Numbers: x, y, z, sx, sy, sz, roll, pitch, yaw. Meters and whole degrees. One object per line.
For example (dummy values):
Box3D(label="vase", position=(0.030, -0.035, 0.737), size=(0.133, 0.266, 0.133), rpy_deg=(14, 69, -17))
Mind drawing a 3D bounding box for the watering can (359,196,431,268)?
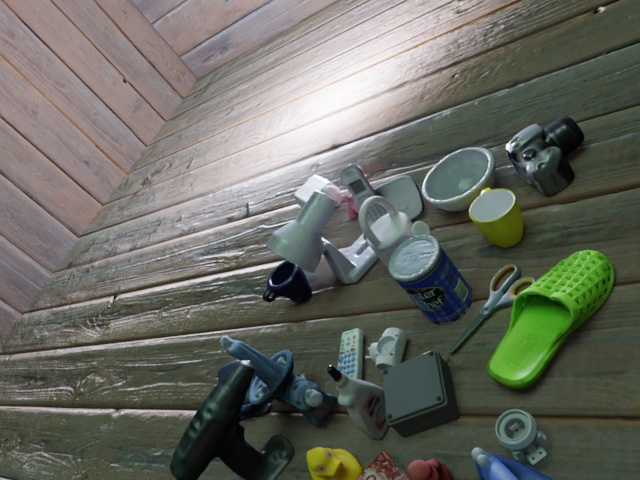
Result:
Box3D(label="watering can", position=(0.152, -0.012, 1.167), size=(0.172, 0.195, 0.101), rpy_deg=(-18, 39, 34))

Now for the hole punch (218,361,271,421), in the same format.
Box3D(label="hole punch", position=(-0.163, 0.316, 1.208), size=(0.108, 0.091, 0.101), rpy_deg=(-24, 36, 27))

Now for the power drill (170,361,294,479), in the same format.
Box3D(label="power drill", position=(-0.147, 0.353, 1.032), size=(0.230, 0.209, 0.075), rpy_deg=(-49, 32, -12))

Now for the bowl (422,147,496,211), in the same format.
Box3D(label="bowl", position=(0.311, -0.118, 1.239), size=(0.167, 0.075, 0.167), rpy_deg=(-28, 34, 21))

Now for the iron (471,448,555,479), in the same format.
Box3D(label="iron", position=(0.250, 0.326, 0.693), size=(0.119, 0.142, 0.257), rpy_deg=(-44, 31, -3))

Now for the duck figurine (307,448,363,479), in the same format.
Box3D(label="duck figurine", position=(0.010, 0.374, 0.952), size=(0.104, 0.086, 0.077), rpy_deg=(1, 51, 48))

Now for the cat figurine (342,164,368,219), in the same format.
Box3D(label="cat figurine", position=(0.087, -0.135, 1.464), size=(0.067, 0.118, 0.128), rpy_deg=(-11, 43, 40))

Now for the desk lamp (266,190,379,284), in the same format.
Box3D(label="desk lamp", position=(0.012, 0.005, 1.282), size=(0.203, 0.214, 0.117), rpy_deg=(-46, 32, -7))

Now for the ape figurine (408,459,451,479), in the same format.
Box3D(label="ape figurine", position=(0.157, 0.347, 0.818), size=(0.076, 0.092, 0.078), rpy_deg=(-18, 38, 33))

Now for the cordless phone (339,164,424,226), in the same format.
Box3D(label="cordless phone", position=(0.140, -0.113, 1.313), size=(0.147, 0.185, 0.094), rpy_deg=(-27, 34, 23))

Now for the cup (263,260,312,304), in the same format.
Box3D(label="cup", position=(-0.071, 0.117, 1.350), size=(0.118, 0.095, 0.091), rpy_deg=(-48, 32, -10))

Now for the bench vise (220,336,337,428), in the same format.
Box3D(label="bench vise", position=(-0.077, 0.248, 1.074), size=(0.206, 0.220, 0.121), rpy_deg=(-12, 42, 39))

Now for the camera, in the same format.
Box3D(label="camera", position=(0.453, -0.182, 1.136), size=(0.136, 0.101, 0.143), rpy_deg=(-36, 32, 10))

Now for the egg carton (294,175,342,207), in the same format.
Box3D(label="egg carton", position=(-0.005, -0.121, 1.595), size=(0.107, 0.070, 0.150), rpy_deg=(-46, 31, -7))

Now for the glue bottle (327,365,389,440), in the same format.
Box3D(label="glue bottle", position=(0.062, 0.259, 0.952), size=(0.037, 0.174, 0.078), rpy_deg=(-6, 46, 44))
